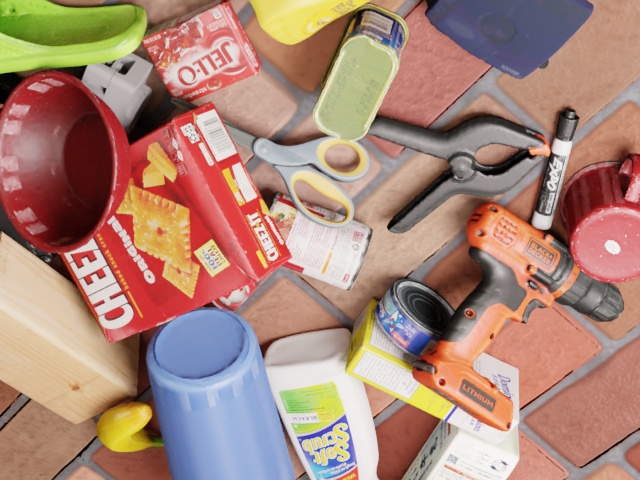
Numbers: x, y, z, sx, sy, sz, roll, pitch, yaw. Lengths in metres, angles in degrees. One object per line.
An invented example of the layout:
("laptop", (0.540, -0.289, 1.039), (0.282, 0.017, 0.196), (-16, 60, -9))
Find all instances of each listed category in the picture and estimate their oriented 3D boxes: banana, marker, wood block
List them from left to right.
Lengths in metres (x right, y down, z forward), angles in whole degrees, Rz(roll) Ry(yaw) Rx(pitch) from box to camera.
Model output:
("wood block", (-0.287, 0.095, 1.089), (0.091, 0.090, 0.206), (-27, 134, 20))
("banana", (-0.206, 0.200, 1.145), (0.069, 0.198, 0.037), (-14, 74, -7))
("marker", (0.219, -0.066, 0.995), (0.020, 0.020, 0.121), (10, 120, 4))

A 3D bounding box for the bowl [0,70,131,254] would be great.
("bowl", (-0.221, -0.070, 0.955), (0.162, 0.055, 0.162), (5, 99, 35))

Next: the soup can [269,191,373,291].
("soup can", (-0.007, 0.001, 1.044), (0.102, 0.068, 0.069), (21, 120, -3))

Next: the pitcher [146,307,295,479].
("pitcher", (-0.111, 0.180, 1.098), (0.149, 0.145, 0.243), (0, 134, 7))

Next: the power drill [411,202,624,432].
("power drill", (0.186, 0.083, 1.014), (0.184, 0.057, 0.187), (32, 80, -15))

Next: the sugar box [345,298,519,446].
("sugar box", (0.116, 0.133, 1.082), (0.176, 0.093, 0.048), (29, 121, -6))

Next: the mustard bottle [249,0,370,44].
("mustard bottle", (0.039, -0.231, 0.891), (0.192, 0.096, 0.058), (-25, 84, 20))

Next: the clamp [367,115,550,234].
("clamp", (0.123, -0.081, 0.993), (0.171, 0.039, 0.120), (-20, 119, 14))

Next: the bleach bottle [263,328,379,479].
("bleach bottle", (0.023, 0.217, 1.163), (0.103, 0.068, 0.251), (-11, 118, 20))

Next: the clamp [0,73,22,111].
("clamp", (-0.349, -0.129, 0.993), (0.210, 0.164, 0.036), (15, 130, -10))

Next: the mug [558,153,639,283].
("mug", (0.271, -0.023, 0.974), (0.093, 0.081, 0.117), (18, 120, 0))

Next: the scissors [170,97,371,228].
("scissors", (-0.035, -0.095, 1.006), (0.201, 0.016, 0.096), (43, 81, -5))

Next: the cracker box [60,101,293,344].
("cracker box", (-0.154, -0.010, 1.009), (0.214, 0.072, 0.164), (-24, 96, 35))

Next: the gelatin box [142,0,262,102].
("gelatin box", (-0.109, -0.173, 0.985), (0.089, 0.030, 0.073), (-18, 115, 20))

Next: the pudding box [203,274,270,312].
("pudding box", (-0.112, 0.018, 1.087), (0.113, 0.039, 0.090), (37, 120, -10))

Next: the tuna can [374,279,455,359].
("tuna can", (0.098, 0.079, 1.058), (0.086, 0.086, 0.034), (31, 118, -8))

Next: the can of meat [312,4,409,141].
("can of meat", (0.035, -0.147, 0.945), (0.057, 0.084, 0.102), (23, 120, -4))
